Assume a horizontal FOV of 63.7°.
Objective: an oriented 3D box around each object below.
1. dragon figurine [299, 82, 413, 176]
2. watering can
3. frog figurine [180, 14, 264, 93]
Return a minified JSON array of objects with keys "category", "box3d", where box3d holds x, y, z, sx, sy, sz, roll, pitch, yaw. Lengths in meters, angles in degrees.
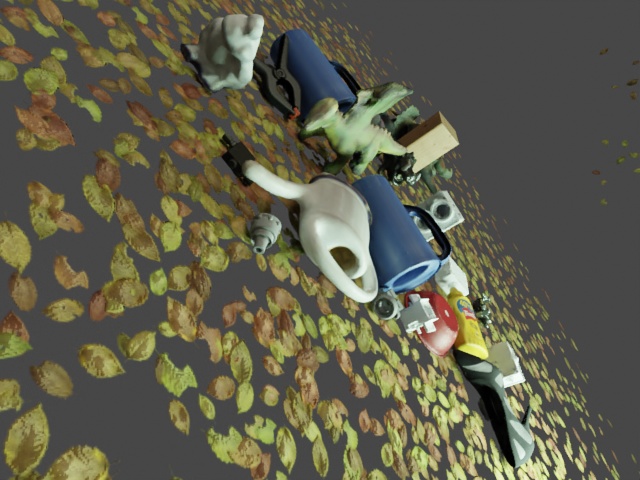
[{"category":"dragon figurine","box3d":[0.112,-0.250,1.124,0.413,0.239,0.123,-11,73,-38]},{"category":"watering can","box3d":[0.003,-0.045,0.894,0.343,0.103,0.229,51,25,-24]},{"category":"frog figurine","box3d":[-0.154,-0.352,0.933,0.122,0.158,0.140,19,45,-54]}]
